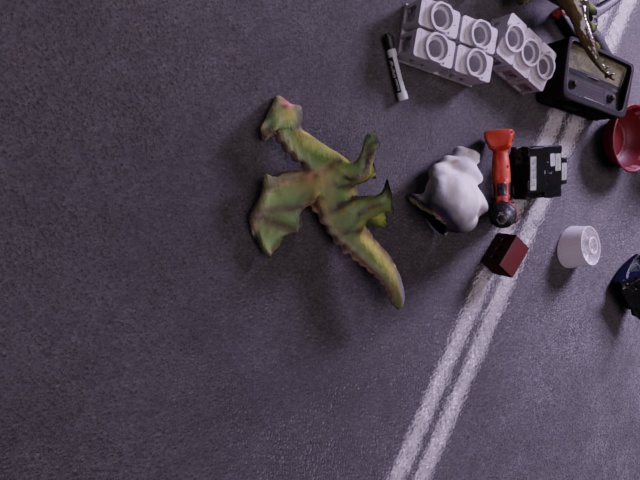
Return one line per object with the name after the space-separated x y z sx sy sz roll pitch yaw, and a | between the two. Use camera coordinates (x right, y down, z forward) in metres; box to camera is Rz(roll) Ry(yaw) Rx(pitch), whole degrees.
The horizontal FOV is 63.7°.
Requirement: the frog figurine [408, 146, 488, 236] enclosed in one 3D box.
0.262 -0.096 0.965 0.137 0.123 0.160 41 88 -6 | frog figurine

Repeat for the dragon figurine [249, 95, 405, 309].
0.003 -0.043 0.860 0.243 0.123 0.407 -14 100 -8 | dragon figurine
